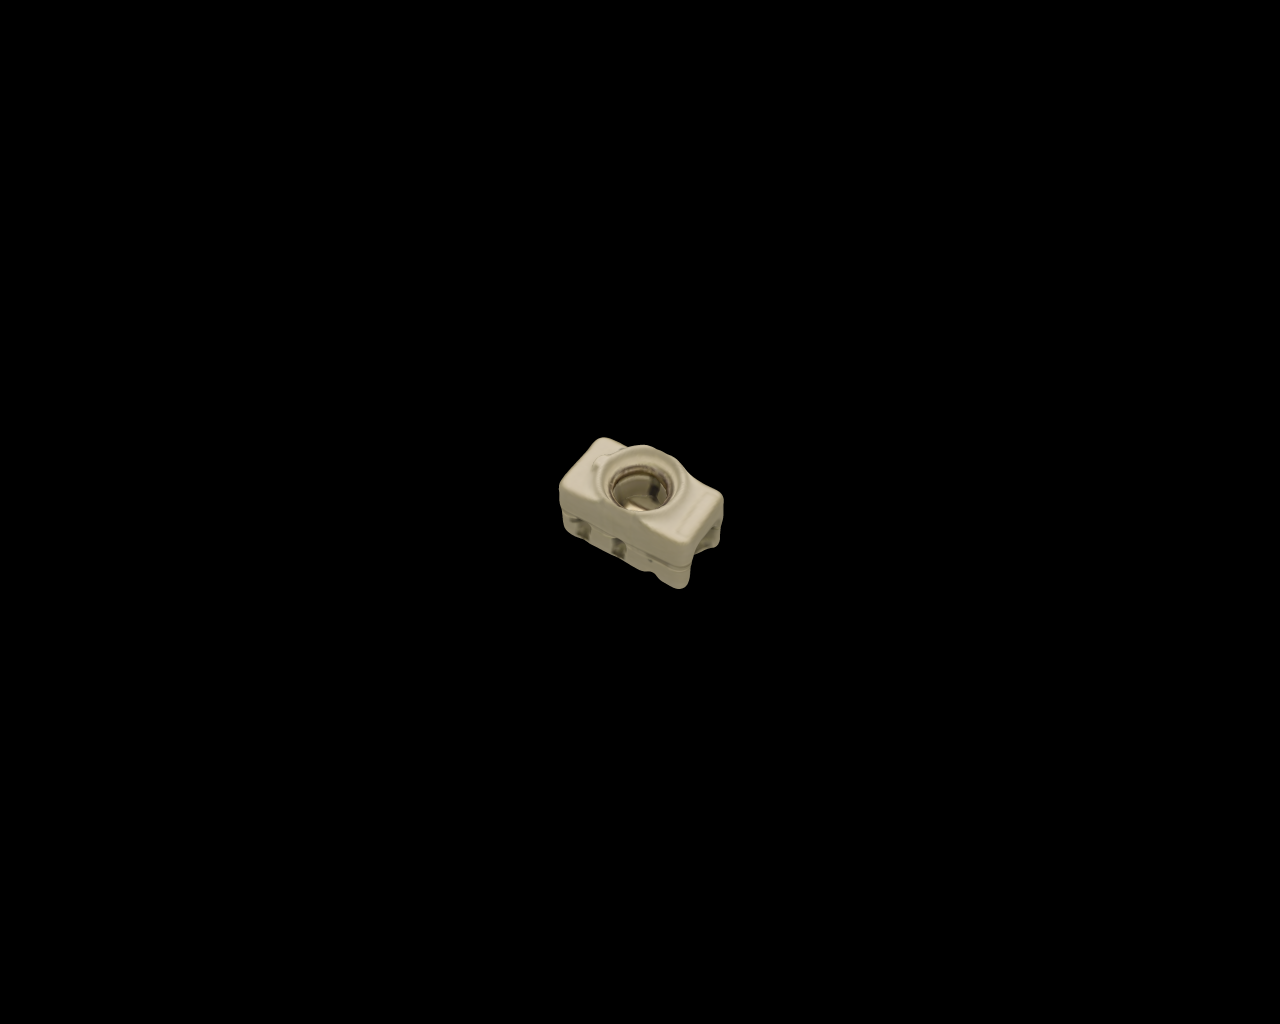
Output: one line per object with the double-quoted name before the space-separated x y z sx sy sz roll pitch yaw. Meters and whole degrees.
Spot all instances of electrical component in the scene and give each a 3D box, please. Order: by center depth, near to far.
"electrical component" 0.001 -0.003 0.650 0.089 0.050 0.055 27 -33 19
